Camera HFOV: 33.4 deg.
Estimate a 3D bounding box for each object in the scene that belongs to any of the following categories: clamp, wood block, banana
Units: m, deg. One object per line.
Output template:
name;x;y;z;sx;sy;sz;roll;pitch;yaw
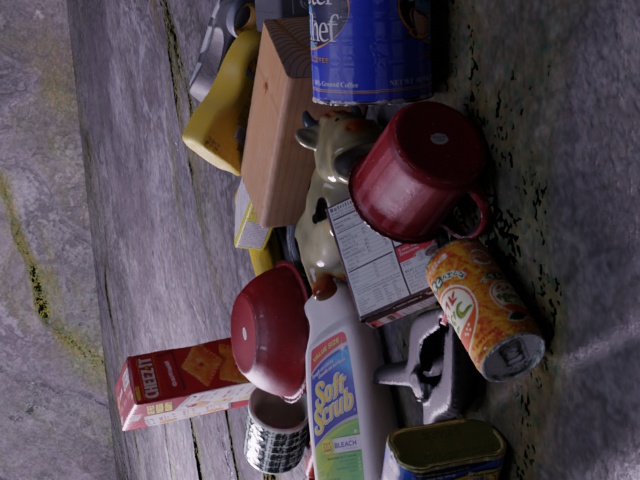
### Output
clamp;0.102;0.136;0.930;0.210;0.036;0.164;108;148;-51
wood block;-0.018;-0.117;1.091;0.206;0.090;0.091;104;152;-47
banana;-0.080;0.005;1.389;0.070;0.037;0.198;122;136;-59

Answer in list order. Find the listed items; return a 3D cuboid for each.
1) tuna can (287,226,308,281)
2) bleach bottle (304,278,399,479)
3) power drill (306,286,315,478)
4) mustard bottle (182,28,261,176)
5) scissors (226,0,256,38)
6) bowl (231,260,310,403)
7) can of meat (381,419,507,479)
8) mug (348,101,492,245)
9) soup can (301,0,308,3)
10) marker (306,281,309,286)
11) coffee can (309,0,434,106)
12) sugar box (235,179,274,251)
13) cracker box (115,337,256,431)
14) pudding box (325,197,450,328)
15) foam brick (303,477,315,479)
tuna can;-0.008;0.001;1.190;0.086;0.033;0.086;172;90;-71
bleach bottle;0.024;0.150;1.093;0.103;0.067;0.251;-22;73;41
power drill;-0.012;0.174;1.228;0.185;0.057;0.188;108;148;-48
mustard bottle;-0.076;-0.173;1.182;0.058;0.096;0.191;23;82;33
scissors;-0.078;-0.220;1.236;0.016;0.096;0.202;40;138;23
bowl;-0.061;0.104;1.196;0.162;0.055;0.162;178;90;-67
can of meat;0.098;0.197;0.870;0.057;0.102;0.084;-127;37;-55
mug;0.087;-0.047;0.843;0.117;0.093;0.082;45;146;9
soup can;0.005;-0.280;0.995;0.069;0.068;0.102;165;96;-71
marker;-0.020;-0.003;1.245;0.020;0.020;0.121;-160;63;-68
coffee can;0.041;-0.187;0.876;0.103;0.102;0.140;-147;52;-65
sugar box;-0.066;-0.068;1.288;0.176;0.048;0.093;121;153;-58
cracker box;-0.152;0.181;1.397;0.164;0.213;0.072;126;132;-63
pudding box;0.063;0.007;0.912;0.039;0.090;0.113;29;-139;-57
foam brick;0.006;0.302;1.244;0.078;0.051;0.053;121;138;-61
